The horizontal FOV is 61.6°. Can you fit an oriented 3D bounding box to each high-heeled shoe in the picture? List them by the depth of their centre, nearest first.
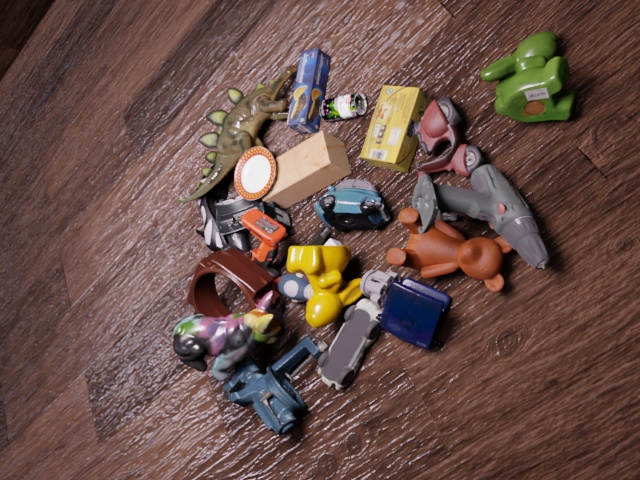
[{"bbox_3d":[-0.264,-0.092,1.442,0.145,0.086,0.248,18,94,36],"label":"high-heeled shoe"}]

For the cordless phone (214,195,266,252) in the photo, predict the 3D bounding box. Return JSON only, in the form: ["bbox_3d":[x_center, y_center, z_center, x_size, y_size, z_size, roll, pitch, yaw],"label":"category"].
[{"bbox_3d":[-0.182,-0.024,1.368,0.147,0.088,0.184,-19,87,8],"label":"cordless phone"}]

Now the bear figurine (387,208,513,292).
[{"bbox_3d":[0.244,0.022,0.996,0.196,0.132,0.120,14,83,45],"label":"bear figurine"}]

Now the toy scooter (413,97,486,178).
[{"bbox_3d":[0.241,-0.190,1.088,0.135,0.075,0.184,-32,66,28],"label":"toy scooter"}]

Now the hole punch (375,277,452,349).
[{"bbox_3d":[0.178,0.140,1.024,0.142,0.092,0.115,23,94,19],"label":"hole punch"}]

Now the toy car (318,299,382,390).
[{"bbox_3d":[0.064,0.219,1.125,0.074,0.056,0.201,34,100,31],"label":"toy car"}]

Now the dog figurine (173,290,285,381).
[{"bbox_3d":[-0.185,0.187,1.145,0.219,0.191,0.108,-44,27,24],"label":"dog figurine"}]

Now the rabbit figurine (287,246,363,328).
[{"bbox_3d":[0.010,0.096,1.125,0.122,0.162,0.173,-8,79,50],"label":"rabbit figurine"}]

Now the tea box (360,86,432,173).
[{"bbox_3d":[0.164,-0.241,1.161,0.098,0.068,0.169,20,89,38],"label":"tea box"}]

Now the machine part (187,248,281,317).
[{"bbox_3d":[-0.207,0.138,1.266,0.202,0.087,0.200,35,125,16],"label":"machine part"}]

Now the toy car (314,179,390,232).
[{"bbox_3d":[0.074,-0.083,1.170,0.162,0.109,0.103,-1,60,28],"label":"toy car"}]

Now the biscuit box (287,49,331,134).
[{"bbox_3d":[-0.026,-0.372,1.344,0.059,0.062,0.202,3,80,36],"label":"biscuit box"}]

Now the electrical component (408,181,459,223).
[{"bbox_3d":[0.231,-0.074,1.085,0.102,0.045,0.078,-5,104,39],"label":"electrical component"}]

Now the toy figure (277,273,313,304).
[{"bbox_3d":[-0.028,0.117,1.223,0.155,0.058,0.064,12,124,37],"label":"toy figure"}]

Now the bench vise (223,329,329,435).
[{"bbox_3d":[-0.087,0.295,1.187,0.240,0.128,0.224,-43,44,-4],"label":"bench vise"}]

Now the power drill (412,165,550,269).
[{"bbox_3d":[0.276,-0.047,0.942,0.085,0.207,0.232,98,169,-48],"label":"power drill"}]

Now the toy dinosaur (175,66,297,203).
[{"bbox_3d":[-0.210,-0.267,1.400,0.199,0.105,0.471,33,88,28],"label":"toy dinosaur"}]

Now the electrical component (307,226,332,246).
[{"bbox_3d":[-0.003,-0.004,1.233,0.021,0.063,0.094,41,121,-7],"label":"electrical component"}]

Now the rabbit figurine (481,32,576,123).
[{"bbox_3d":[0.393,-0.303,0.998,0.159,0.121,0.170,-9,54,42],"label":"rabbit figurine"}]

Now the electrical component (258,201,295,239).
[{"bbox_3d":[-0.116,-0.050,1.291,0.048,0.119,0.075,-28,65,26],"label":"electrical component"}]
